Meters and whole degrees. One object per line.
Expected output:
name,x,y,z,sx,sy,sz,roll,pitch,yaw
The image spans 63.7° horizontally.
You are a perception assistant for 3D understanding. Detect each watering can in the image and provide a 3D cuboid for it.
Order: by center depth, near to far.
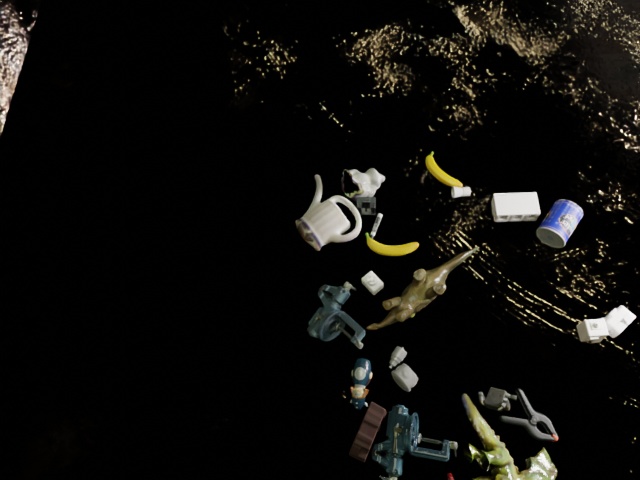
watering can,0.006,-0.097,1.922,0.225,0.102,0.354,-34,52,-8

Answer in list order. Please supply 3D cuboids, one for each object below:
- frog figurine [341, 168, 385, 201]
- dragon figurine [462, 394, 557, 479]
frog figurine,0.164,-0.219,1.976,0.161,0.120,0.139,-19,47,-43
dragon figurine,0.559,0.648,1.491,0.242,0.119,0.420,7,49,-9
